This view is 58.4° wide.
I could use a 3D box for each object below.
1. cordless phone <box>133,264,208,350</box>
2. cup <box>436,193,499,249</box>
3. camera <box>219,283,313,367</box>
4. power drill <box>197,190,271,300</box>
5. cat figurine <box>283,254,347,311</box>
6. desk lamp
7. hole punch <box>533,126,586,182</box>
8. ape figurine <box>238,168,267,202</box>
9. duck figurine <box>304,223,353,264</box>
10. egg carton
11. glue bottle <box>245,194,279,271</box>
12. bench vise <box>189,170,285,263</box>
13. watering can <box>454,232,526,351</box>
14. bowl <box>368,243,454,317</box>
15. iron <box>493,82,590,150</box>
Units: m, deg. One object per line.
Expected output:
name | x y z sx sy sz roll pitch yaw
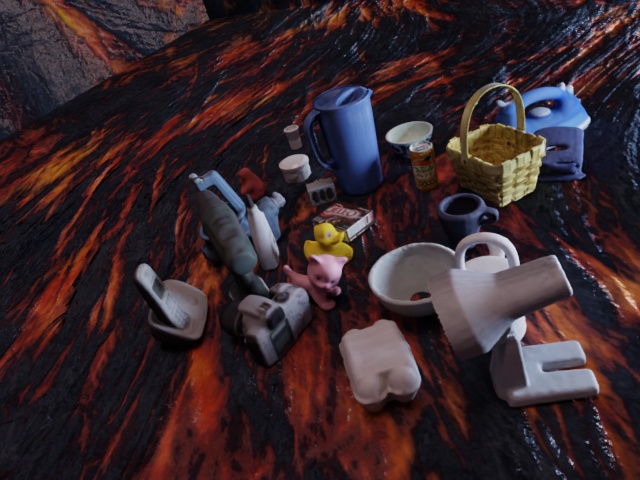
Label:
cordless phone | -0.286 0.101 1.078 0.094 0.185 0.147 -14 33 4
cup | 0.286 -0.028 1.098 0.117 0.095 0.092 7 40 32
camera | -0.107 0.133 1.030 0.136 0.101 0.143 11 43 36
power drill | -0.169 0.028 1.113 0.076 0.209 0.228 -26 34 -14
cat figurine | -0.009 0.067 1.067 0.127 0.118 0.067 0 37 23
desk lamp | 0.262 0.120 0.784 0.203 0.214 0.118 -11 34 9
hole punch | 0.512 -0.185 1.231 0.108 0.091 0.101 1 37 25
ape figurine | -0.182 -0.146 1.478 0.075 0.092 0.078 8 41 33
duck figurine | 0.011 0.004 1.180 0.104 0.086 0.077 2 38 26
egg carton | 0.092 0.191 0.887 0.107 0.069 0.150 -18 33 -2
glue bottle | -0.126 -0.023 1.200 0.037 0.173 0.078 -13 34 5
bench vise | -0.191 -0.076 1.263 0.208 0.220 0.121 -34 37 -24
watering can | 0.259 0.063 0.886 0.100 0.194 0.173 -11 34 10
bowl | 0.172 0.082 1.006 0.167 0.075 0.167 -12 34 8
iron | 0.521 -0.300 1.347 0.258 0.142 0.118 -22 34 -7
